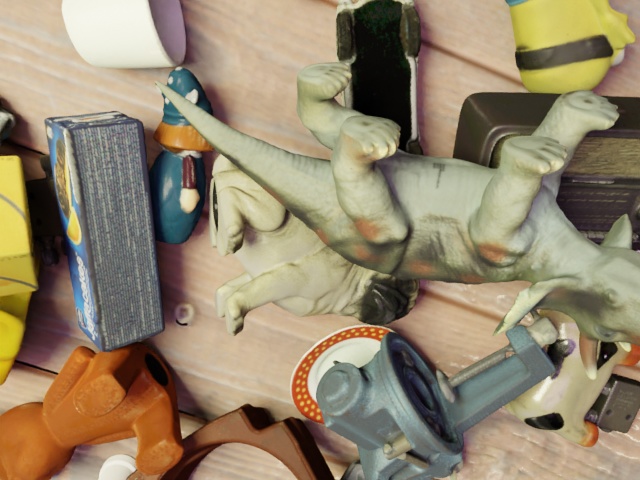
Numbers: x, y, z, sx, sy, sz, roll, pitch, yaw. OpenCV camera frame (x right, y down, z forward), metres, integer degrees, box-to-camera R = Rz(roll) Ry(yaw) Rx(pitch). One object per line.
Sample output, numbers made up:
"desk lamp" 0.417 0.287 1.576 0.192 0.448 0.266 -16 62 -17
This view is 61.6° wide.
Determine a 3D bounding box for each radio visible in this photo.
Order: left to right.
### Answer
"radio" 0.236 -0.057 0.484 0.230 0.073 0.131 2 130 -4

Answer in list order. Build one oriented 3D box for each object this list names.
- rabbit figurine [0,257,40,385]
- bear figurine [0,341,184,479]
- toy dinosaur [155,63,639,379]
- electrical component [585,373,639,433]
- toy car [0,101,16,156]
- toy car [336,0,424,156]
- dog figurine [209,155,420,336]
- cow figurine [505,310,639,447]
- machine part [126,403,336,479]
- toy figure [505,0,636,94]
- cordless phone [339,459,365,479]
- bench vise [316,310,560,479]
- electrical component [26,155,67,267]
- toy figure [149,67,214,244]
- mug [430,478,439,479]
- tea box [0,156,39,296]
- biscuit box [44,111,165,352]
"rabbit figurine" -0.355 0.067 0.466 0.173 0.122 0.162 18 137 -35
"bear figurine" -0.237 0.179 0.501 0.196 0.132 0.120 -31 112 -3
"toy dinosaur" 0.078 -0.020 0.412 0.405 0.131 0.192 15 132 16
"electrical component" 0.326 0.182 0.592 0.094 0.021 0.063 15 101 -8
"toy car" -0.349 -0.075 0.457 0.162 0.109 0.102 1 126 -16
"toy car" 0.054 -0.124 0.490 0.074 0.056 0.201 -3 101 3
"dog figurine" -0.002 0.000 0.502 0.191 0.121 0.172 -6 106 -17
"cow figurine" 0.247 0.099 0.540 0.127 0.085 0.194 18 102 -14
"machine part" -0.076 0.279 0.513 0.201 0.087 0.201 -33 71 2
"toy figure" 0.201 -0.212 0.468 0.089 0.082 0.180 -22 112 21
"cordless phone" 0.035 0.340 0.583 0.146 0.089 0.184 35 85 -10
"bench vise" 0.122 0.155 0.505 0.240 0.129 0.223 -37 115 17
"electrical component" -0.236 -0.030 0.498 0.078 0.045 0.102 -9 102 27
"toy figure" -0.127 -0.075 0.484 0.064 0.058 0.154 18 106 12
"mug" 0.114 0.327 0.567 0.081 0.107 0.109 39 95 -10
"tea box" -0.312 -0.003 0.402 0.169 0.068 0.098 -9 61 -28
"biscuit box" -0.183 -0.005 0.465 0.063 0.059 0.202 -17 119 -38
